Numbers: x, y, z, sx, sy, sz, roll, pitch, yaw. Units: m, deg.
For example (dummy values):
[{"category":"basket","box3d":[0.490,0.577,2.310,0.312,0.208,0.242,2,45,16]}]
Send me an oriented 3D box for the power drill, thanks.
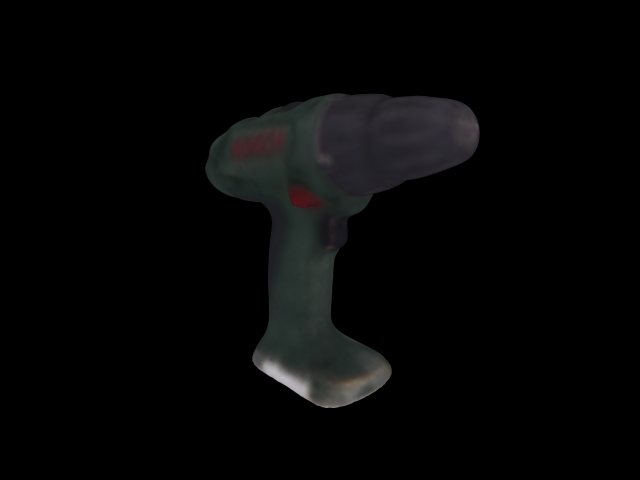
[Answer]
[{"category":"power drill","box3d":[0.004,0.001,0.400,0.076,0.208,0.228,-18,26,-41]}]
